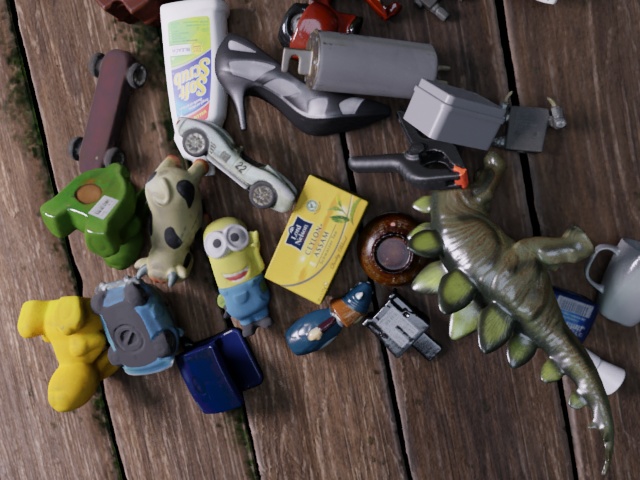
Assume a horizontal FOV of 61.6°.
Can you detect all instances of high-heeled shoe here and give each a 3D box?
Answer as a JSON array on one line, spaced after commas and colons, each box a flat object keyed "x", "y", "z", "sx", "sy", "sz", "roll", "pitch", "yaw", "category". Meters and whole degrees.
[{"x": -0.025, "y": -0.230, "z": 0.776, "sx": 0.249, "sy": 0.086, "sz": 0.145, "roll": -4, "pitch": 86, "yaw": -6, "category": "high-heeled shoe"}]

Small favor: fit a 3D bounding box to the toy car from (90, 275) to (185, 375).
[{"x": -0.281, "y": 0.124, "z": 0.849, "sx": 0.109, "sy": 0.103, "sz": 0.161, "roll": -17, "pitch": 103, "yaw": 14, "category": "toy car"}]

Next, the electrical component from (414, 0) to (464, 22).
[{"x": 0.159, "y": -0.357, "z": 0.758, "sx": 0.094, "sy": 0.021, "sz": 0.063, "roll": 43, "pitch": 102, "yaw": 3, "category": "electrical component"}]

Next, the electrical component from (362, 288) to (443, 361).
[{"x": 0.129, "y": 0.138, "z": 0.806, "sx": 0.075, "sy": 0.048, "sz": 0.119, "roll": -45, "pitch": 86, "yaw": 12, "category": "electrical component"}]

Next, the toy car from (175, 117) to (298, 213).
[{"x": -0.119, "y": -0.110, "z": 0.769, "sx": 0.201, "sy": 0.073, "sz": 0.056, "roll": 38, "pitch": 101, "yaw": -7, "category": "toy car"}]

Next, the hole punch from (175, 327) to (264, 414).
[{"x": -0.167, "y": 0.213, "z": 0.849, "sx": 0.116, "sy": 0.092, "sz": 0.142, "roll": -26, "pitch": 95, "yaw": 15, "category": "hole punch"}]

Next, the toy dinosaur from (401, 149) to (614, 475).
[{"x": 0.234, "y": 0.046, "z": 0.685, "sx": 0.198, "sy": 0.105, "sz": 0.472, "roll": -35, "pitch": 63, "yaw": -5, "category": "toy dinosaur"}]

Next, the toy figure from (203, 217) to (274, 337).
[{"x": -0.128, "y": 0.054, "z": 0.826, "sx": 0.082, "sy": 0.089, "sz": 0.180, "roll": -26, "pitch": 104, "yaw": -30, "category": "toy figure"}]

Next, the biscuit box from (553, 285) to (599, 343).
[{"x": 0.280, "y": 0.080, "z": 0.765, "sx": 0.203, "sy": 0.063, "sz": 0.059, "roll": 19, "pitch": 99, "yaw": 7, "category": "biscuit box"}]

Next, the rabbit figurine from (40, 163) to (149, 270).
[{"x": -0.323, "y": -0.030, "z": 0.827, "sx": 0.121, "sy": 0.170, "sz": 0.159, "roll": 13, "pitch": 57, "yaw": 6, "category": "rabbit figurine"}]

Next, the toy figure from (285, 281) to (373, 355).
[{"x": 0.020, "y": 0.118, "z": 0.816, "sx": 0.154, "sy": 0.064, "sz": 0.057, "roll": -33, "pitch": 125, "yaw": 8, "category": "toy figure"}]

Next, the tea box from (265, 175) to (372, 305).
[{"x": -0.002, "y": -0.002, "z": 0.803, "sx": 0.098, "sy": 0.068, "sz": 0.169, "roll": 24, "pitch": 101, "yaw": 7, "category": "tea box"}]

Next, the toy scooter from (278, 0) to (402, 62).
[{"x": 0.034, "y": -0.320, "z": 0.760, "sx": 0.135, "sy": 0.075, "sz": 0.183, "roll": 32, "pitch": 96, "yaw": 4, "category": "toy scooter"}]

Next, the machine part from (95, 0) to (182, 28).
[{"x": -0.269, "y": -0.441, "z": 0.793, "sx": 0.201, "sy": 0.087, "sz": 0.201, "roll": -35, "pitch": 89, "yaw": 11, "category": "machine part"}]

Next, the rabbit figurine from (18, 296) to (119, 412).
[{"x": -0.388, "y": 0.181, "z": 0.848, "sx": 0.122, "sy": 0.162, "sz": 0.173, "roll": -10, "pitch": 73, "yaw": 9, "category": "rabbit figurine"}]

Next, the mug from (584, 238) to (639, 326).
[{"x": 0.415, "y": 0.058, "z": 0.730, "sx": 0.110, "sy": 0.081, "sz": 0.107, "roll": 19, "pitch": 109, "yaw": 2, "category": "mug"}]

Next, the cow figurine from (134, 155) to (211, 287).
[{"x": -0.220, "y": -0.016, "z": 0.807, "sx": 0.086, "sy": 0.127, "sz": 0.194, "roll": 14, "pitch": 124, "yaw": 11, "category": "cow figurine"}]

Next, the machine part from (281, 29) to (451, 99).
[{"x": 0.068, "y": -0.235, "z": 0.727, "sx": 0.243, "sy": 0.079, "sz": 0.079, "roll": 1, "pitch": 97, "yaw": -16, "category": "machine part"}]

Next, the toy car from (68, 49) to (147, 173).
[{"x": -0.333, "y": -0.198, "z": 0.848, "sx": 0.089, "sy": 0.053, "sz": 0.202, "roll": 16, "pitch": 95, "yaw": 13, "category": "toy car"}]

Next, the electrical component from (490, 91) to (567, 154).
[{"x": 0.284, "y": -0.160, "z": 0.746, "sx": 0.102, "sy": 0.045, "sz": 0.078, "roll": 13, "pitch": 97, "yaw": 9, "category": "electrical component"}]
